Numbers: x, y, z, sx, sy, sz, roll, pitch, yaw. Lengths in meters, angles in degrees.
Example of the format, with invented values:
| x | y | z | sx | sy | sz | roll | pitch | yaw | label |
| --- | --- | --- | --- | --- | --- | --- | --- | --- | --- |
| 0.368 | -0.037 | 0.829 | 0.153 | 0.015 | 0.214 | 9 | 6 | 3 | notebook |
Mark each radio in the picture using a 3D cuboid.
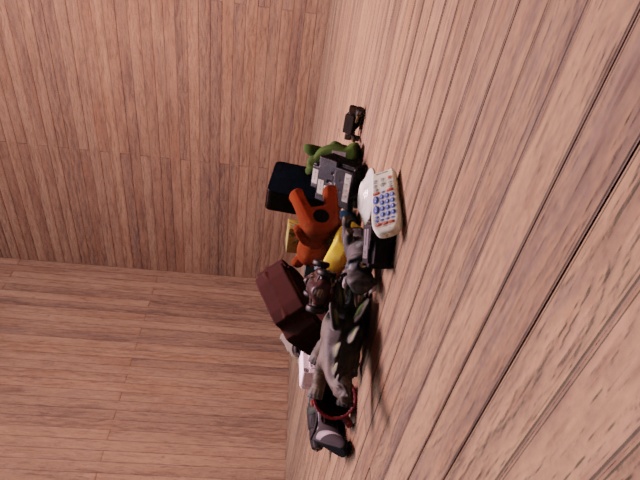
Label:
| x | y | z | sx | sy | sz | roll | pitch | yaw | label |
| --- | --- | --- | --- | --- | --- | --- | --- | --- | --- |
| -0.027 | -0.132 | 1.465 | 0.073 | 0.230 | 0.131 | 107 | 172 | -47 | radio |

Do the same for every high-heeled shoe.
| x | y | z | sx | sy | sz | roll | pitch | yaw | label |
| --- | --- | --- | --- | --- | --- | --- | --- | --- | --- |
| 0.039 | 0.404 | 1.230 | 0.145 | 0.086 | 0.249 | -60 | 12 | -20 | high-heeled shoe |

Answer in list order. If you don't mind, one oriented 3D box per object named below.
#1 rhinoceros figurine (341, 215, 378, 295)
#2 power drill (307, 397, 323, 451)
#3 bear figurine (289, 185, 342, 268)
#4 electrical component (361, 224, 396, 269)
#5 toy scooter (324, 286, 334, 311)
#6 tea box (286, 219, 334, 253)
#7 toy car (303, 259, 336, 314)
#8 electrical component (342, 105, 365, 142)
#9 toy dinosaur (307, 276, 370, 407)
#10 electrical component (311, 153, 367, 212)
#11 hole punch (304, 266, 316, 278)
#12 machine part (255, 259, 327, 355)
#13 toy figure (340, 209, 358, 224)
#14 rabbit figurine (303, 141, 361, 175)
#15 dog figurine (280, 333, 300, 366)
| x | y | z | sx | sy | sz | roll | pitch | yaw | label |
| --- | --- | --- | --- | --- | --- | --- | --- | --- | --- |
| 0.073 | 0.029 | 1.051 | 0.190 | 0.073 | 0.112 | -92 | 15 | -59 | rhinoceros figurine |
| 0.006 | 0.417 | 1.443 | 0.232 | 0.086 | 0.207 | -87 | -2 | -49 | power drill |
| -0.013 | -0.023 | 1.274 | 0.195 | 0.120 | 0.132 | 106 | 153 | -61 | bear figurine |
| 0.104 | -0.009 | 0.941 | 0.075 | 0.048 | 0.119 | -147 | 61 | -83 | electrical component |
| 0.028 | 0.153 | 1.421 | 0.135 | 0.075 | 0.183 | -120 | 38 | -80 | toy scooter |
| -0.003 | -0.004 | 1.390 | 0.098 | 0.170 | 0.068 | -99 | 15 | -73 | tea box |
| -0.008 | 0.091 | 1.115 | 0.202 | 0.053 | 0.089 | -124 | 48 | -81 | toy car |
| 0.090 | -0.301 | 1.395 | 0.078 | 0.045 | 0.102 | -43 | -29 | -53 | electrical component |
| 0.049 | 0.181 | 1.089 | 0.471 | 0.105 | 0.198 | -86 | 10 | -76 | toy dinosaur |
| 0.040 | -0.145 | 1.301 | 0.058 | 0.134 | 0.114 | -20 | -52 | -49 | electrical component |
| 0.019 | 0.119 | 1.591 | 0.116 | 0.092 | 0.142 | 17 | 100 | 56 | hole punch |
| -0.055 | 0.157 | 1.271 | 0.202 | 0.087 | 0.200 | 61 | -173 | 36 | machine part |
| 0.060 | -0.053 | 1.346 | 0.064 | 0.058 | 0.154 | -63 | 11 | 11 | toy figure |
| 0.036 | -0.204 | 1.423 | 0.170 | 0.159 | 0.121 | -57 | -34 | -68 | rabbit figurine |
| -0.019 | 0.272 | 1.551 | 0.190 | 0.121 | 0.172 | 25 | -98 | -68 | dog figurine |
